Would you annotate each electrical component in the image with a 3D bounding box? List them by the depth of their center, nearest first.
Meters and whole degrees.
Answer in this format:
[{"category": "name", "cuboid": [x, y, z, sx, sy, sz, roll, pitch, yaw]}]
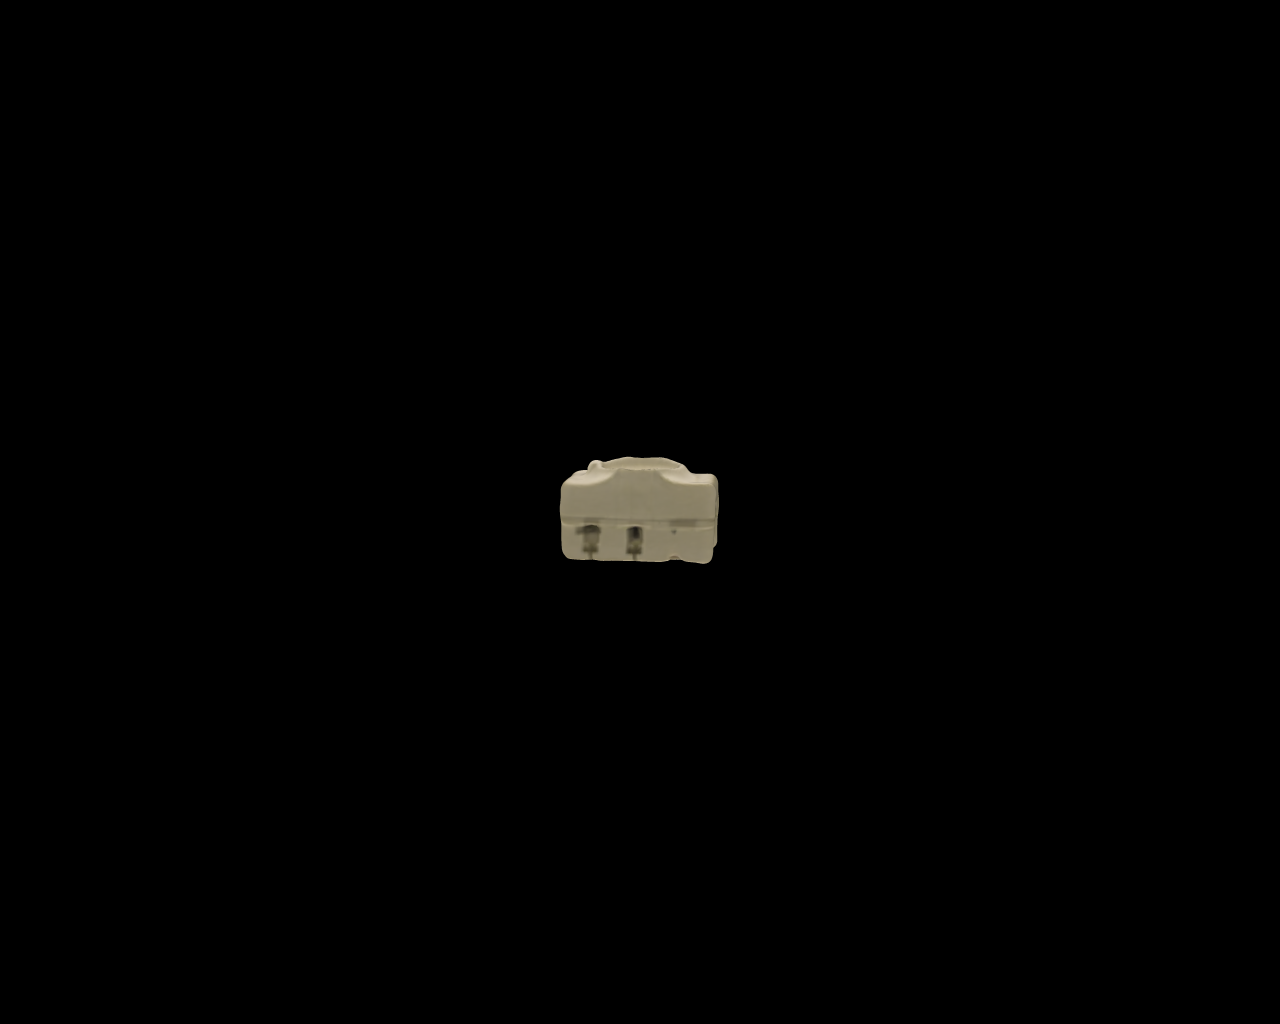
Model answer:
[{"category": "electrical component", "cuboid": [0.001, -0.003, 0.650, 0.089, 0.055, 0.050, 1, 12, 7]}]
